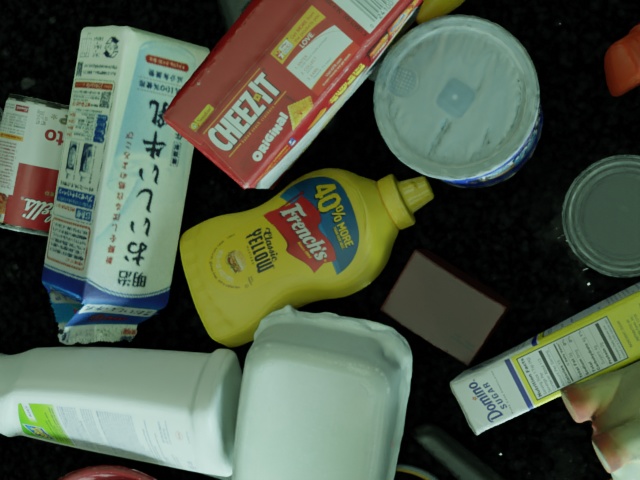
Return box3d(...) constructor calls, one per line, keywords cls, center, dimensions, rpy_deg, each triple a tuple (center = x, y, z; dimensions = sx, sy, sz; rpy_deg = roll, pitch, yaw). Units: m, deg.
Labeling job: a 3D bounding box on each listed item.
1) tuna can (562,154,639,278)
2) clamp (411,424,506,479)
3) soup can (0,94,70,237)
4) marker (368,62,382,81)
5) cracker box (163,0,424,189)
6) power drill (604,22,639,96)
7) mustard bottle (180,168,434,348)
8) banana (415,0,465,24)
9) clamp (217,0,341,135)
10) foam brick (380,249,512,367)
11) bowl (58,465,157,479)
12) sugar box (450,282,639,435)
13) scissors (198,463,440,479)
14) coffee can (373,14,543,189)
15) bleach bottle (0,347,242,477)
box3d(cls="tuna can", center=(0.215, -0.017, 0.754), dimensions=(0.086, 0.033, 0.086), rpy_deg=(0, 90, 13))
box3d(cls="clamp", center=(0.153, 0.232, 0.765), dimensions=(0.210, 0.036, 0.164), rpy_deg=(12, 98, 8))
box3d(cls="soup can", center=(-0.221, -0.058, 0.839), dimensions=(0.068, 0.068, 0.102), rpy_deg=(13, 93, 13))
box3d(cls="marker", center=(0.058, -0.178, 0.798), dimensions=(0.020, 0.020, 0.121), rpy_deg=(13, 93, 13))
box3d(cls="cracker box", center=(-0.010, -0.114, 0.685), dimensions=(0.072, 0.213, 0.164), rpy_deg=(41, 93, -1))
box3d(cls="power drill", center=(0.188, -0.196, 0.724), dimensions=(0.184, 0.057, 0.187), rpy_deg=(-28, 87, -10))
box3d(cls="mustard bottle", center=(-0.005, 0.001, 0.792), dimensions=(0.192, 0.058, 0.096), rpy_deg=(-25, 65, 11))
box3d(cls="banana", center=(0.113, -0.252, 0.776), dimensions=(0.070, 0.037, 0.198), rpy_deg=(8, 93, 18))
box3d(cls="clamp", center=(-0.051, -0.160, 0.814), dimensions=(0.120, 0.039, 0.171), rpy_deg=(-6, 91, 7))
box3d(cls="foam brick", center=(0.092, 0.048, 0.775), dimensions=(0.078, 0.051, 0.053), rpy_deg=(33, 98, 11))
box3d(cls="bowl", center=(-0.152, 0.251, 0.831), dimensions=(0.162, 0.055, 0.162), rpy_deg=(0, 90, 13))
box3d(cls="sugar box", center=(0.180, 0.074, 0.733), dimensions=(0.176, 0.093, 0.048), rpy_deg=(-31, 82, 12))
box3d(cls="scissors", center=(-0.003, 0.212, 0.816), dimensions=(0.202, 0.016, 0.096), rpy_deg=(-5, 89, 13))
box3d(cls="coffee can", center=(0.099, -0.089, 0.726), dimensions=(0.103, 0.140, 0.103), rpy_deg=(0, 90, 13))
box3d(cls="bleach bottle", center=(-0.184, 0.119, 0.819), dimensions=(0.251, 0.068, 0.102), rpy_deg=(6, 135, 14))
